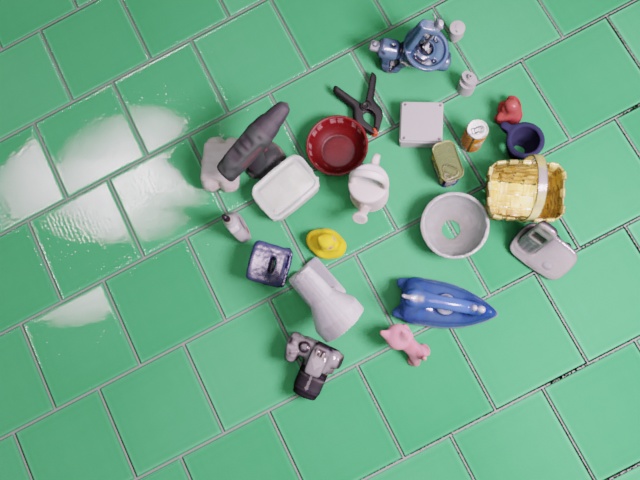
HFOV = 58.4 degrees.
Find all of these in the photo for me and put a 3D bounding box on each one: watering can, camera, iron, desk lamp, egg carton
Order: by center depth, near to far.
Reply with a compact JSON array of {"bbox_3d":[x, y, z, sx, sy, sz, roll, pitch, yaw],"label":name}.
[{"bbox_3d":[0.004,0.137,1.357,0.118,0.213,0.203,-41,80,-1],"label":"desk lamp"},{"bbox_3d":[0.306,0.154,1.363,0.258,0.141,0.119,8,82,7],"label":"iron"},{"bbox_3d":[-0.029,0.310,1.392,0.143,0.101,0.137,23,84,8],"label":"camera"},{"bbox_3d":[0.119,-0.127,1.395,0.101,0.194,0.173,-8,81,5],"label":"watering can"},{"bbox_3d":[-0.257,-0.198,1.504,0.107,0.069,0.150,3,82,6],"label":"egg carton"}]

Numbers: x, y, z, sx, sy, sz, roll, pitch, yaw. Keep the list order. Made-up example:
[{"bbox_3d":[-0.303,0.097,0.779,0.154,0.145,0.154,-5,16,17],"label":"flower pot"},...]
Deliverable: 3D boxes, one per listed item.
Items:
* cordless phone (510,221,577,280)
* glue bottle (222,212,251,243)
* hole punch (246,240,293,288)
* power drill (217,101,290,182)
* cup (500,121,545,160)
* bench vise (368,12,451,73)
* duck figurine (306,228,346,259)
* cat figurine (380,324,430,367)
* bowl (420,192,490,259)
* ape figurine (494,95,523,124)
[{"bbox_3d":[0.535,0.018,1.339,0.147,0.185,0.094,35,86,9],"label":"cordless phone"},{"bbox_3d":[-0.215,-0.041,1.424,0.037,0.173,0.078,-31,80,1],"label":"glue bottle"},{"bbox_3d":[-0.125,0.060,1.443,0.101,0.091,0.109,13,83,7],"label":"hole punch"},{"bbox_3d":[-0.150,-0.230,1.428,0.075,0.208,0.230,44,88,10],"label":"power drill"},{"bbox_3d":[0.490,-0.244,1.428,0.117,0.095,0.092,39,87,10],"label":"cup"},{"bbox_3d":[0.229,-0.477,1.423,0.207,0.220,0.121,-12,81,4],"label":"bench vise"},{"bbox_3d":[0.013,0.005,1.440,0.104,0.086,0.077,20,84,8],"label":"duck figurine"},{"bbox_3d":[0.206,0.246,1.371,0.127,0.118,0.067,41,87,10],"label":"cat figurine"},{"bbox_3d":[0.331,-0.032,1.422,0.167,0.075,0.167,-1,82,5],"label":"bowl"},{"bbox_3d":[0.478,-0.330,1.443,0.078,0.092,0.076,-36,80,0],"label":"ape figurine"}]
